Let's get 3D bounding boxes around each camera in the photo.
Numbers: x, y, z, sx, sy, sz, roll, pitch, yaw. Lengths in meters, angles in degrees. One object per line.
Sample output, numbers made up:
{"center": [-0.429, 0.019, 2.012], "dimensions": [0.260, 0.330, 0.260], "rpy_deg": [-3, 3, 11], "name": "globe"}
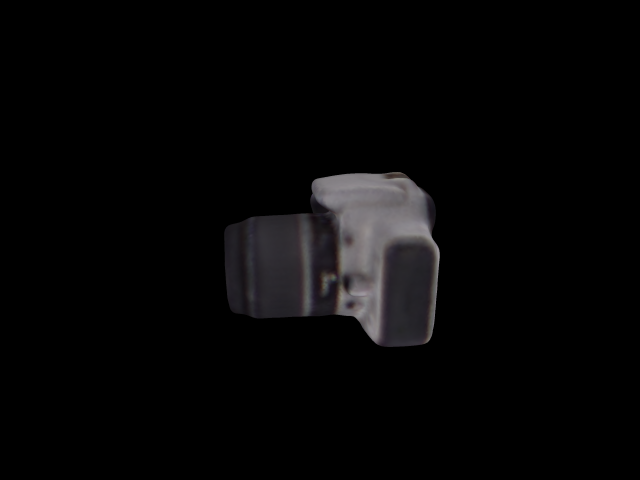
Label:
{"center": [0.004, 0.001, 0.400], "dimensions": [0.137, 0.101, 0.143], "rpy_deg": [-2, 19, -7], "name": "camera"}
